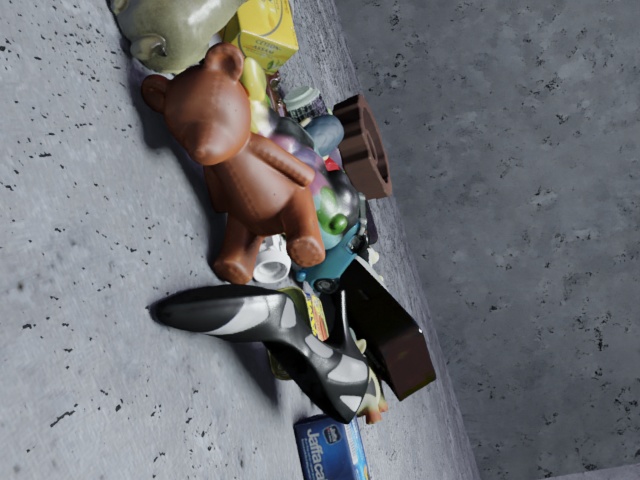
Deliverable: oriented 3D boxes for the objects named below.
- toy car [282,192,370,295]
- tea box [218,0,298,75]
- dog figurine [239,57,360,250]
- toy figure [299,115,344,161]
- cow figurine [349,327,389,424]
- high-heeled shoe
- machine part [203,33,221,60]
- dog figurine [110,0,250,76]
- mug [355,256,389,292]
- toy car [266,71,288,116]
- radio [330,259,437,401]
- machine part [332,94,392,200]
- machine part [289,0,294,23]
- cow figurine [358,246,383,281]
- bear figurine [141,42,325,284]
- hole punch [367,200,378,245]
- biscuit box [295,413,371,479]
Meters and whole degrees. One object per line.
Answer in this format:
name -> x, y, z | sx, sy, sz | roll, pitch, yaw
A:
toy car -> -0.002, -0.002, 0.748 | 0.103, 0.161, 0.109 | 17, 49, -18
tea box -> -0.099, -0.326, 0.743 | 0.098, 0.068, 0.169 | 1, 70, -42
dog figurine -> -0.054, -0.101, 0.627 | 0.192, 0.108, 0.219 | 52, 1, 38
toy figure -> -0.031, -0.128, 0.779 | 0.064, 0.154, 0.058 | 50, -25, 7
cow figurine -> 0.040, 0.192, 0.744 | 0.194, 0.086, 0.127 | 39, 35, -73
high-heeled shoe -> -0.043, 0.115, 0.497 | 0.248, 0.086, 0.145 | 4, 88, -44
machine part -> -0.117, -0.206, 0.684 | 0.138, 0.039, 0.084 | 64, 26, -43
dog figurine -> -0.089, -0.247, 0.515 | 0.121, 0.191, 0.172 | 52, 27, -57
mug -> 0.068, 0.090, 1.012 | 0.107, 0.081, 0.109 | 56, 42, -25
toy car -> -0.082, -0.231, 0.821 | 0.089, 0.053, 0.202 | -5, 80, -73
radio -> 0.090, 0.137, 0.855 | 0.230, 0.073, 0.131 | 51, -15, 58
machine part -> 0.072, -0.155, 0.919 | 0.179, 0.056, 0.179 | -15, 90, -73
machine part -> -0.081, -0.387, 0.907 | 0.243, 0.079, 0.079 | -92, 161, -63
cow figurine -> 0.078, 0.024, 1.136 | 0.098, 0.068, 0.167 | 51, 25, -45
bear figurine -> -0.080, -0.067, 0.501 | 0.195, 0.120, 0.132 | 57, 25, -46
hole punch -> 0.031, -0.028, 1.001 | 0.116, 0.092, 0.142 | -14, 91, -47
biscuit box -> 0.027, 0.300, 0.613 | 0.059, 0.063, 0.202 | 27, 48, -70
